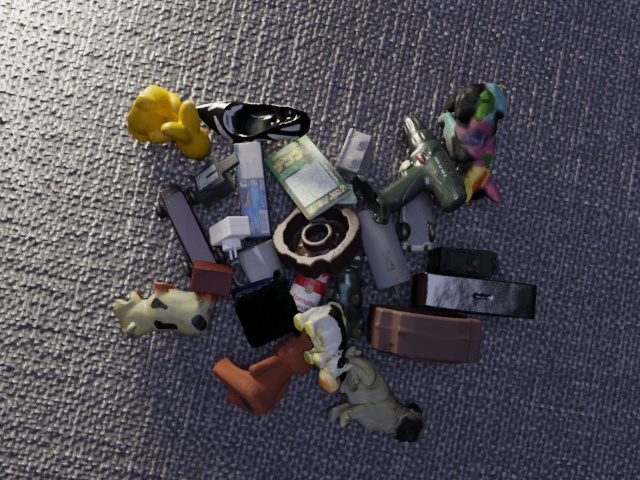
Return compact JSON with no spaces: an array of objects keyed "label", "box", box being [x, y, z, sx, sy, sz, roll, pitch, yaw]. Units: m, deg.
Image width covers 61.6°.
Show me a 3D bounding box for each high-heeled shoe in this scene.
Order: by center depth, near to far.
[{"label":"high-heeled shoe","box":[-0.143,-0.250,1.094,0.249,0.145,0.086,11,84,-4]}]

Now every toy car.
[{"label":"toy car","box":[-0.269,-0.016,1.114,0.089,0.053,0.202,-27,91,-9]},{"label":"toy car","box":[0.204,-0.071,1.140,0.074,0.056,0.201,1,82,-2]}]

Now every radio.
[{"label":"radio","box":[0.306,0.114,1.096,0.230,0.131,0.073,8,84,-2]}]

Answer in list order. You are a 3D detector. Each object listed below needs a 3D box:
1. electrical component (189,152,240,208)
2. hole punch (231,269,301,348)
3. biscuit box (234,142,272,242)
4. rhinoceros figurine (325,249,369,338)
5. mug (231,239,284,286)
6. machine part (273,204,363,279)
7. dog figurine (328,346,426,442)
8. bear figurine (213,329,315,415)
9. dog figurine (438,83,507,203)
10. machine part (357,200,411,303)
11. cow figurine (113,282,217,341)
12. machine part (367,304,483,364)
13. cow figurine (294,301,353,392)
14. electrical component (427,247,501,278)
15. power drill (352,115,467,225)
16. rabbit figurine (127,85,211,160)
[{"label":"electrical component","box":[-0.205,-0.130,1.099,0.119,0.047,0.075,-35,59,13]},{"label":"hole punch","box":[-0.108,0.135,1.053,0.116,0.092,0.142,-21,98,-16]},{"label":"biscuit box","box":[-0.139,-0.099,1.123,0.059,0.063,0.202,-6,86,-4]},{"label":"rhinoceros figurine","box":[0.064,0.110,1.096,0.073,0.112,0.190,2,99,25]},{"label":"mug","box":[-0.126,0.065,1.104,0.110,0.081,0.107,-24,92,4]},{"label":"machine part","box":[-0.002,-0.003,1.082,0.179,0.056,0.179,-9,49,11]},{"label":"dog figurine","box":[0.128,0.315,1.096,0.190,0.121,0.172,12,88,-16]},{"label":"bear figurine","box":[-0.094,0.250,1.082,0.132,0.120,0.196,18,50,38]},{"label":"dog figurine","box":[0.324,-0.185,1.105,0.108,0.191,0.219,-2,70,-10]},{"label":"machine part","box":[0.129,0.015,1.120,0.079,0.079,0.243,-17,86,-5]},{"label":"cow figurine","box":[-0.318,0.151,1.085,0.195,0.085,0.127,11,79,-4]},{"label":"machine part","box":[0.197,0.181,1.049,0.202,0.201,0.087,6,87,-3]},{"label":"cow figurine","box":[0.019,0.206,1.041,0.098,0.068,0.167,-25,109,-28]},{"label":"electrical component","box":[0.299,0.049,1.109,0.134,0.115,0.058,6,87,-1]},{"label":"power drill","box":[0.170,-0.132,1.083,0.207,0.086,0.232,-25,68,-19]},{"label":"rabbit figurine","box":[-0.292,-0.235,1.096,0.173,0.162,0.122,40,72,-17]}]
